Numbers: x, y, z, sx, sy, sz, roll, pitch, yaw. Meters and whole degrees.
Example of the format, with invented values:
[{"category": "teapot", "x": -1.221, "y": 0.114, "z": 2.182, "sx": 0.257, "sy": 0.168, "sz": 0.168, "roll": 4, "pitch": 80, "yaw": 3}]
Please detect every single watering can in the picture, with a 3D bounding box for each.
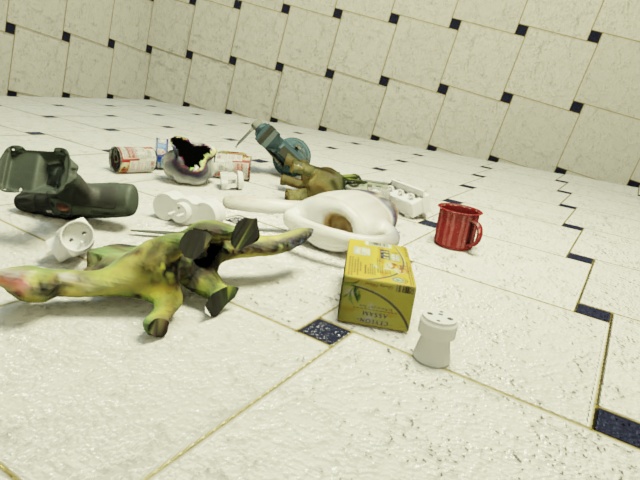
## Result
[{"category": "watering can", "x": 0.003, "y": -0.050, "z": 0.987, "sx": 0.349, "sy": 0.103, "sz": 0.226, "roll": 18, "pitch": 19, "yaw": 28}]

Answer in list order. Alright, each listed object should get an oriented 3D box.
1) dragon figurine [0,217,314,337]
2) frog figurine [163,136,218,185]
[{"category": "dragon figurine", "x": -0.210, "y": 0.019, "z": 0.699, "sx": 0.243, "sy": 0.121, "sz": 0.413, "roll": 9, "pitch": 14, "yaw": 31}, {"category": "frog figurine", "x": -0.335, "y": -0.187, "z": 1.333, "sx": 0.138, "sy": 0.124, "sz": 0.157, "roll": -7, "pitch": -15, "yaw": -20}]
